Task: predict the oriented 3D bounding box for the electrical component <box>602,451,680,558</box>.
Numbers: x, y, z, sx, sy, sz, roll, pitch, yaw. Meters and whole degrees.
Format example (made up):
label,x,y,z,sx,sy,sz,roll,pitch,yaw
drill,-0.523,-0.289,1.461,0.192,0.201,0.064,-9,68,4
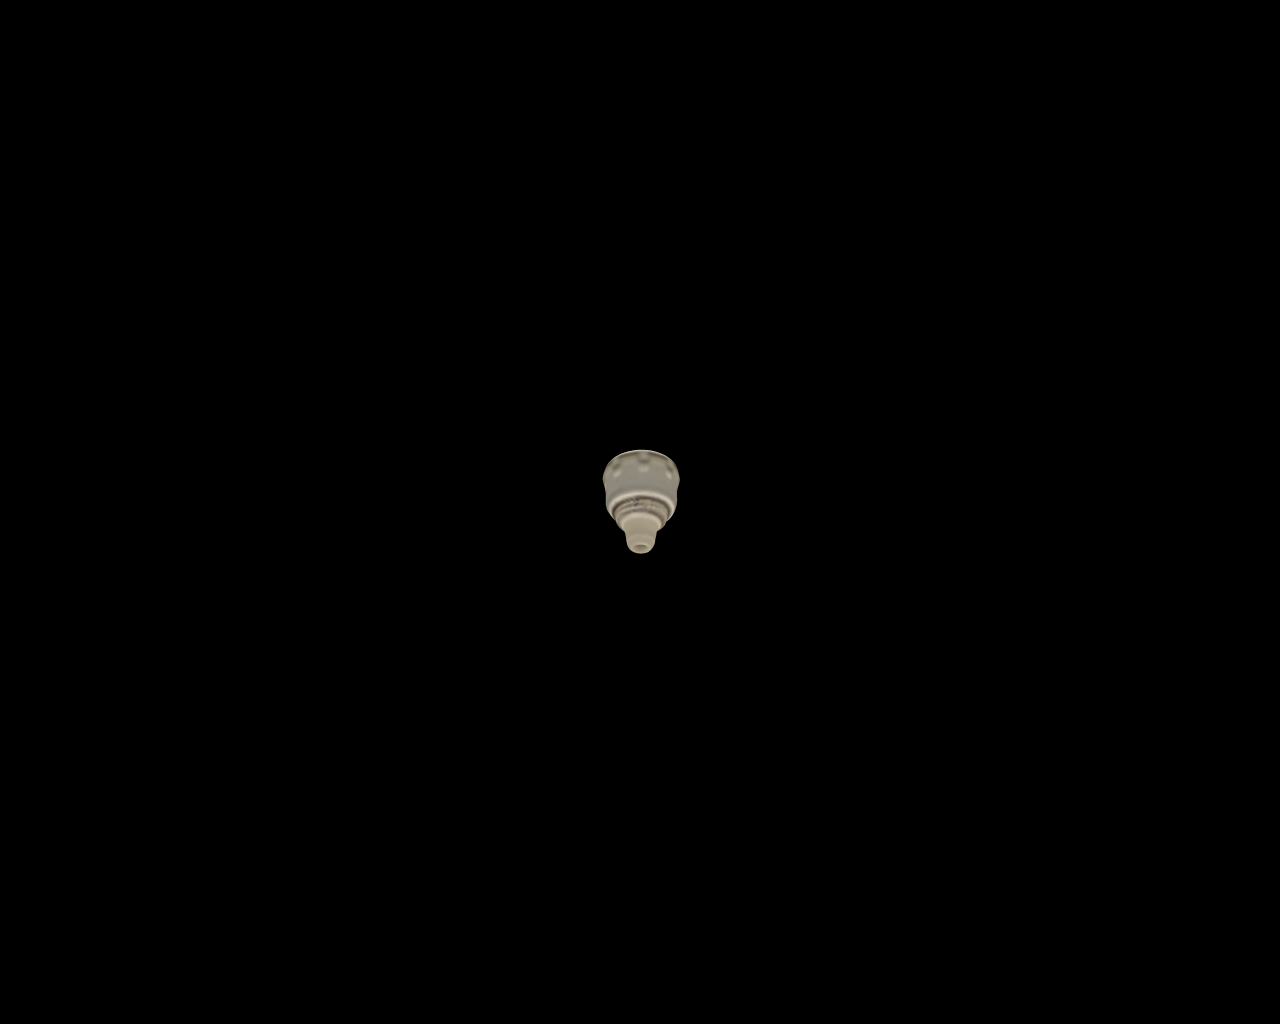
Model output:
label,x,y,z,sx,sy,sz,roll,pitch,yaw
electrical component,0.001,-0.003,0.650,0.048,0.062,0.048,0,-35,0
